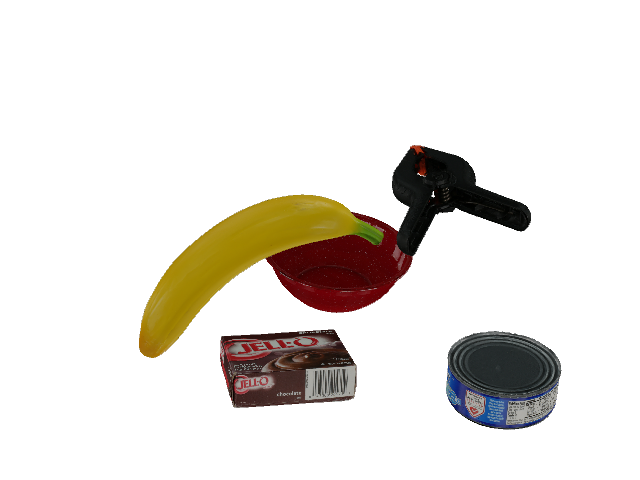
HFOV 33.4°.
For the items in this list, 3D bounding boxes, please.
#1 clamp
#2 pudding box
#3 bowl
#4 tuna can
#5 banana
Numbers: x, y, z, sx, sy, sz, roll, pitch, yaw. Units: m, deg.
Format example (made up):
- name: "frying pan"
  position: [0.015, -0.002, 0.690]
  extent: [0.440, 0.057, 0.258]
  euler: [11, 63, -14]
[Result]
- name: "clamp"
  position: [0.123, -0.043, 0.991]
  extent: [0.120, 0.039, 0.171]
  euler: [-3, 33, -1]
- name: "pudding box"
  position: [-0.031, 0.115, 0.971]
  extent: [0.113, 0.039, 0.090]
  euler: [-1, 17, -12]
- name: "bowl"
  position: [0.016, 0.029, 1.152]
  extent: [0.162, 0.055, 0.162]
  euler: [4, 32, -2]
- name: "tuna can"
  position: [0.139, 0.107, 0.820]
  extent: [0.086, 0.034, 0.086]
  euler: [0, 28, 0]
- name: "banana"
  position: [-0.056, 0.017, 0.757]
  extent: [0.198, 0.069, 0.037]
  euler: [-26, 13, 10]
